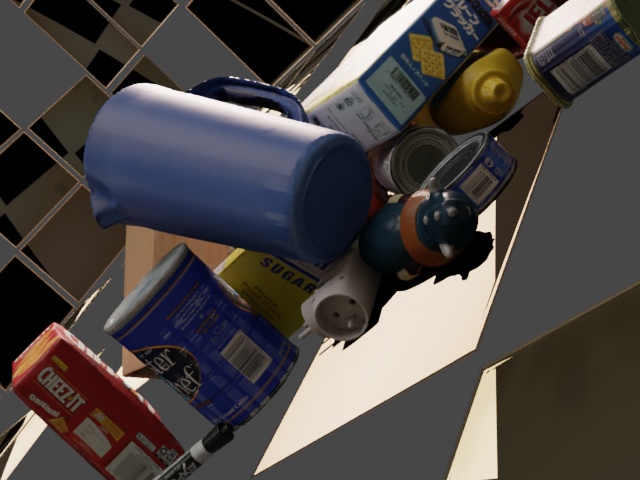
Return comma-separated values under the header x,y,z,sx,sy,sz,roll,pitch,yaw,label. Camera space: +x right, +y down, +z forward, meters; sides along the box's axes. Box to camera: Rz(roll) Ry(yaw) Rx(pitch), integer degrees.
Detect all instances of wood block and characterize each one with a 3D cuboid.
x,y,z,sx,sy,sz,roll,pitch,yaw,label
-0.153,0.041,1.141,0.091,0.090,0.206,-30,57,57,wood block

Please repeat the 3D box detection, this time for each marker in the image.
x,y,z,sx,sy,sz,roll,pitch,yaw,label
-0.117,0.196,0.921,0.121,0.020,0.020,-42,12,21,marker

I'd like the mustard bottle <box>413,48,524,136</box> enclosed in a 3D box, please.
x,y,z,sx,sy,sz,roll,pitch,yaw,label
0.145,-0.142,1.021,0.096,0.058,0.192,-42,11,0,mustard bottle

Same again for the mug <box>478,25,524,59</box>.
x,y,z,sx,sy,sz,roll,pitch,yaw,label
0.196,-0.234,1.118,0.081,0.093,0.117,-53,-25,-52,mug

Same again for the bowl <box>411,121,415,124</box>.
x,y,z,sx,sy,sz,roll,pitch,yaw,label
0.053,-0.116,1.191,0.162,0.055,0.162,-29,-15,-8,bowl

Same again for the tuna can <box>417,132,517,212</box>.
x,y,z,sx,sy,sz,roll,pitch,yaw,label
0.116,-0.047,0.864,0.086,0.033,0.086,-45,11,11,tuna can

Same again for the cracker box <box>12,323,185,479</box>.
x,y,z,sx,sy,sz,roll,pitch,yaw,label
-0.220,0.162,1.045,0.072,0.164,0.214,-46,11,-10,cracker box

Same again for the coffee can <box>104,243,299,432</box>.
x,y,z,sx,sy,sz,roll,pitch,yaw,label
-0.103,0.086,0.936,0.103,0.140,0.103,-45,11,11,coffee can

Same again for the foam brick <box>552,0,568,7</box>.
x,y,z,sx,sy,sz,roll,pitch,yaw,label
0.247,-0.220,0.935,0.053,0.051,0.078,-47,11,-3,foam brick

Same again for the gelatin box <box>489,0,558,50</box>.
x,y,z,sx,sy,sz,roll,pitch,yaw,label
0.214,-0.216,0.987,0.089,0.073,0.030,-46,12,2,gelatin box

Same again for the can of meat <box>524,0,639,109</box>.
x,y,z,sx,sy,sz,roll,pitch,yaw,label
0.216,-0.163,0.843,0.084,0.057,0.102,-35,17,38,can of meat

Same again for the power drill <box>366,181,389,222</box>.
x,y,z,sx,sy,sz,roll,pitch,yaw,label
-0.007,0.001,1.091,0.188,0.057,0.184,-45,11,11,power drill

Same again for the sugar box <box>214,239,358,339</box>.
x,y,z,sx,sy,sz,roll,pitch,yaw,label
-0.044,0.041,0.997,0.176,0.093,0.048,-43,12,22,sugar box

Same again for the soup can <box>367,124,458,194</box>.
x,y,z,sx,sy,sz,roll,pitch,yaw,label
0.086,-0.072,0.977,0.068,0.068,0.102,-47,11,-1,soup can

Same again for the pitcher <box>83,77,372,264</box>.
x,y,z,sx,sy,sz,roll,pitch,yaw,label
-0.073,-0.064,0.923,0.243,0.149,0.144,15,11,37,pitcher
